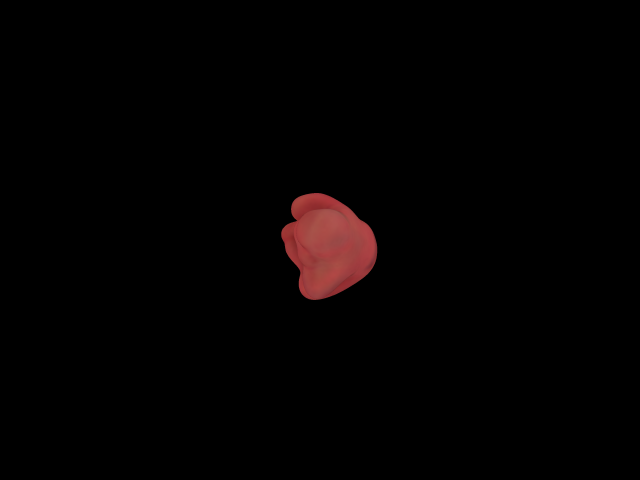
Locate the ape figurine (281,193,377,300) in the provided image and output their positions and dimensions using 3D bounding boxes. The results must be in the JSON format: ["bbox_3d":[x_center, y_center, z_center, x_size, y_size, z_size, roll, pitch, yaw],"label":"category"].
[{"bbox_3d":[0.004,0.001,0.400,0.076,0.092,0.078,13,74,4],"label":"ape figurine"}]
